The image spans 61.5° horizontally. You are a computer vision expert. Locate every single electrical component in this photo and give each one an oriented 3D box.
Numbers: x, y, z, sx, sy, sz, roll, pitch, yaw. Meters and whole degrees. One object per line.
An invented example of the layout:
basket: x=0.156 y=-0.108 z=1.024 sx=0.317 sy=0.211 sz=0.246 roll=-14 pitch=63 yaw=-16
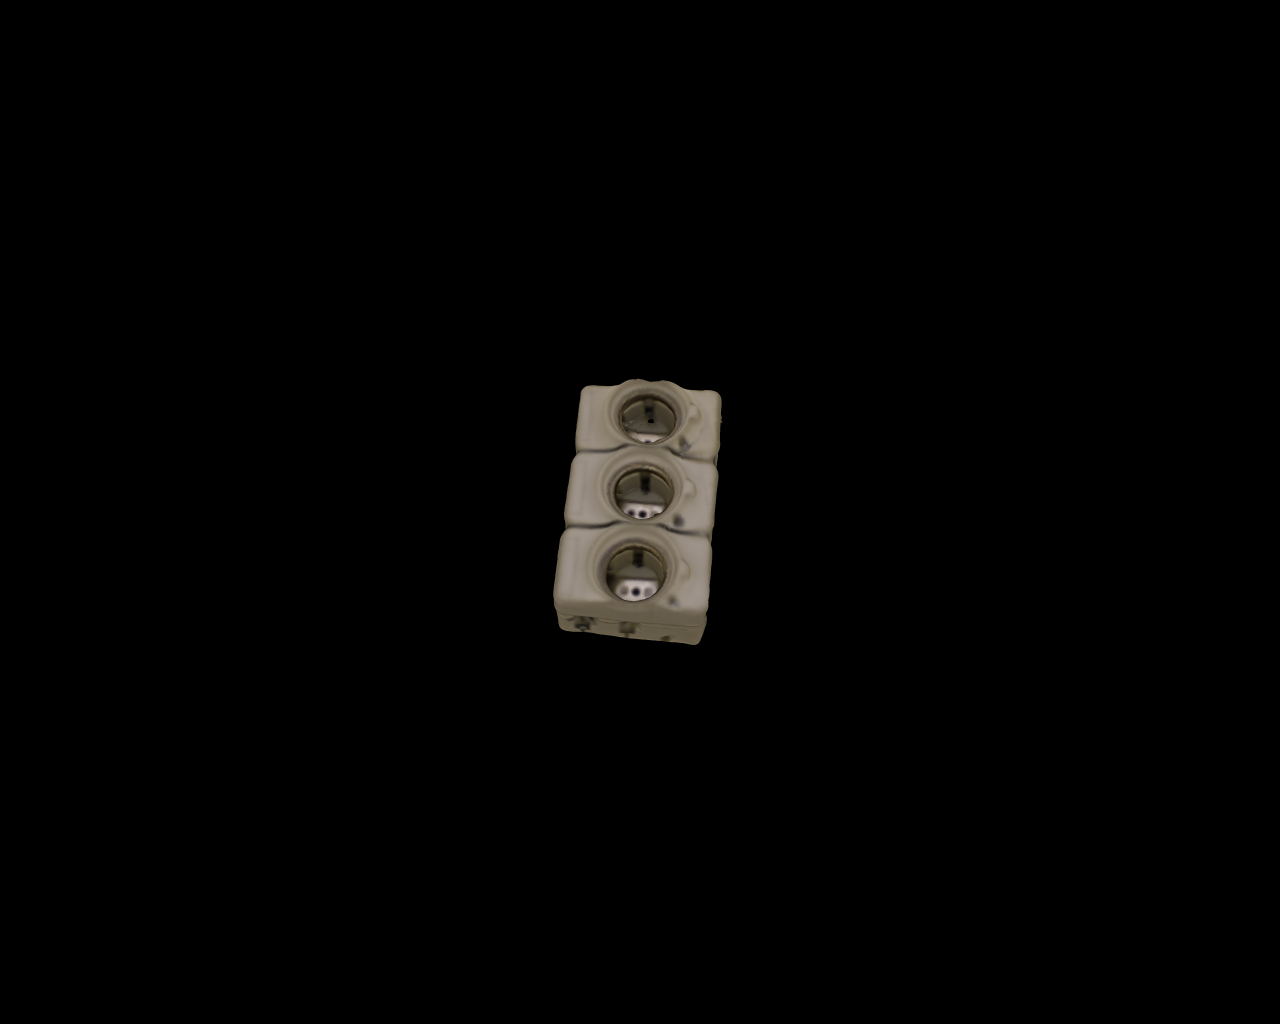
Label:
electrical component: x=0.001 y=-0.003 z=0.650 sx=0.089 sy=0.150 sz=0.061 roll=4 pitch=-28 yaw=2
